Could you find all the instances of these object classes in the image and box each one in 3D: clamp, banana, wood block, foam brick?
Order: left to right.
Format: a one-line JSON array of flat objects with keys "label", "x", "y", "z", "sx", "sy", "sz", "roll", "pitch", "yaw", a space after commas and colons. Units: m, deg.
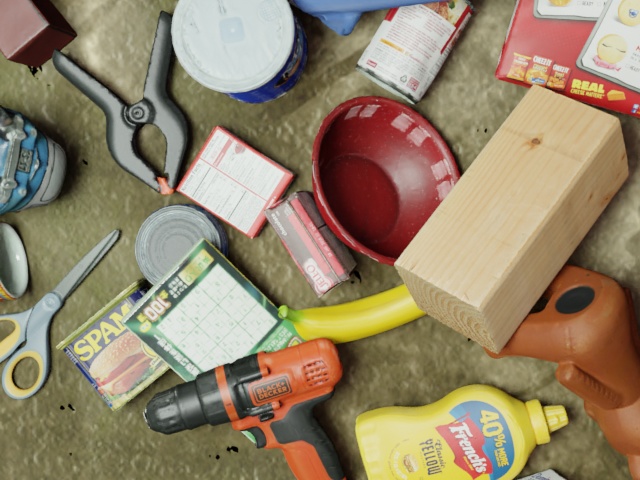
[{"label": "foam brick", "x": -0.273, "y": -0.200, "z": 0.995, "sx": 0.051, "sy": 0.078, "sz": 0.053, "roll": -38, "pitch": 89, "yaw": 7}, {"label": "clamp", "x": -0.182, "y": -0.123, "z": 1.011, "sx": 0.120, "sy": 0.039, "sz": 0.171, "roll": -10, "pitch": 92, "yaw": 7}, {"label": "banana", "x": 0.060, "y": 0.061, "z": 0.989, "sx": 0.197, "sy": 0.069, "sz": 0.037, "roll": -16, "pitch": 68, "yaw": -6}, {"label": "wood block", "x": 0.168, "y": -0.019, "z": 0.917, "sx": 0.091, "sy": 0.090, "sz": 0.206, "roll": 30, "pitch": 74, "yaw": 33}]

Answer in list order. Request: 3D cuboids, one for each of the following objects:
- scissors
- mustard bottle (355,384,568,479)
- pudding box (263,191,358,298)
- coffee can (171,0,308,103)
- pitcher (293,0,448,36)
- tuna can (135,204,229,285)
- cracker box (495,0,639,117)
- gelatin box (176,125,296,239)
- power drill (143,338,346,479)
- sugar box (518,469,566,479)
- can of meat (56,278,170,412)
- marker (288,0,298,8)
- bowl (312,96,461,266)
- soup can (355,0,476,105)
[{"label": "scissors", "x": -0.256, "y": 0.081, "z": 1.041, "sx": 0.202, "sy": 0.016, "sz": 0.096, "roll": -31, "pitch": 92, "yaw": 6}, {"label": "mustard bottle", "x": 0.135, "y": 0.187, "z": 0.993, "sx": 0.191, "sy": 0.058, "sz": 0.096, "roll": -16, "pitch": 93, "yaw": 5}, {"label": "pudding box", "x": -0.006, "y": 0.001, "z": 0.966, "sx": 0.039, "sy": 0.113, "sz": 0.090, "roll": -32, "pitch": 90, "yaw": 9}, {"label": "coffee can", "x": -0.067, "y": -0.177, "z": 0.947, "sx": 0.103, "sy": 0.140, "sz": 0.103, "roll": 0, "pitch": 93, "yaw": 4}, {"label": "pitcher", "x": 0.090, "y": -0.264, "z": 0.865, "sx": 0.243, "sy": 0.149, "sz": 0.145, "roll": 4, "pitch": 64, "yaw": 33}, {"label": "tuna can", "x": -0.132, "y": 0.008, "z": 1.017, "sx": 0.086, "sy": 0.033, "sz": 0.086, "roll": 0, "pitch": 92, "yaw": 5}, {"label": "cracker box", "x": 0.260, "y": -0.224, "z": 0.916, "sx": 0.164, "sy": 0.072, "sz": 0.214, "roll": 15, "pitch": 118, "yaw": 3}, {"label": "gelatin box", "x": -0.079, "y": -0.055, "z": 1.011, "sx": 0.089, "sy": 0.030, "sz": 0.073, "roll": 33, "pitch": 97, "yaw": 2}, {"label": "power drill", "x": -0.050, "y": 0.195, "z": 0.982, "sx": 0.184, "sy": 0.057, "sz": 0.187, "roll": -18, "pitch": 108, "yaw": 1}, {"label": "sugar box", "x": 0.151, "y": 0.284, "z": 0.986, "sx": 0.176, "sy": 0.048, "sz": 0.093, "roll": -15, "pitch": 97, "yaw": -10}, {"label": "can of meat", "x": -0.184, "y": 0.100, "z": 1.016, "sx": 0.102, "sy": 0.057, "sz": 0.084, "roll": -39, "pitch": 92, "yaw": 6}, {"label": "marker", "x": -0.064, "y": -0.252, "z": 1.003, "sx": 0.121, "sy": 0.020, "sz": 0.020, "roll": 28, "pitch": 95, "yaw": 2}, {"label": "bowl", "x": 0.051, "y": -0.046, "z": 0.965, "sx": 0.161, "sy": 0.055, "sz": 0.162, "roll": 11, "pitch": 68, "yaw": -28}, {"label": "soup can", "x": 0.086, "y": -0.183, "z": 0.971, "sx": 0.068, "sy": 0.068, "sz": 0.102, "roll": 32, "pitch": 96, "yaw": 2}]
